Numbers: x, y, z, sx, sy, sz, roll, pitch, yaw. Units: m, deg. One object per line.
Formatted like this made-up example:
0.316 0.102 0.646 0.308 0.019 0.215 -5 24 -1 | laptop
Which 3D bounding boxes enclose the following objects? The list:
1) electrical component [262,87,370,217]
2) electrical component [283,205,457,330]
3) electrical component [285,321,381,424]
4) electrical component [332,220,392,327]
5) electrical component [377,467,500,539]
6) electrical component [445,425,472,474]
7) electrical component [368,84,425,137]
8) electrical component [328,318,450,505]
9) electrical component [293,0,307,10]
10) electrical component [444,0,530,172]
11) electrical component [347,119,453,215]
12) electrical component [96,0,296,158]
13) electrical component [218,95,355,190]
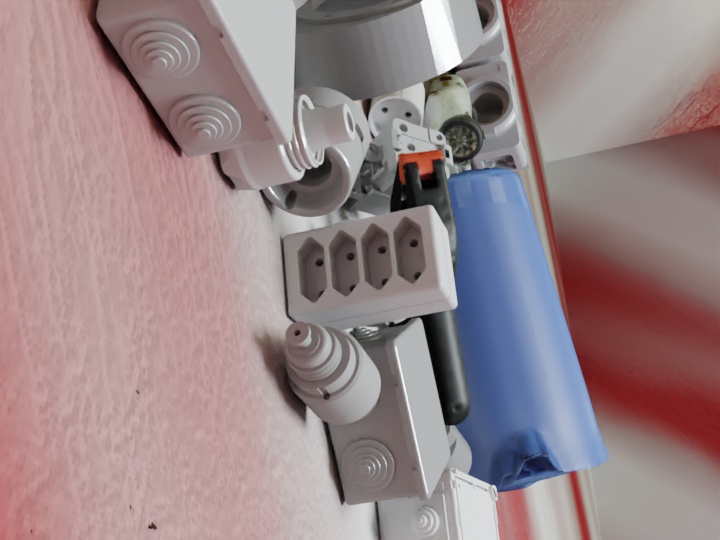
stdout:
-0.025 -0.061 0.563 0.047 0.055 0.055 -77 152 -52 | electrical component
0.011 0.007 0.588 0.075 0.083 0.047 49 32 -64 | electrical component
-0.017 0.047 0.533 0.078 0.040 0.040 57 25 -56 | electrical component
0.000 0.000 0.644 0.065 0.044 0.044 54 27 -50 | electrical component
0.046 0.162 0.667 0.096 0.061 0.061 37 43 -59 | electrical component
0.047 0.118 0.730 0.081 0.043 0.043 55 27 -59 | electrical component
0.031 -0.140 0.878 0.081 0.043 0.043 -82 157 -55 | electrical component
0.014 0.080 0.616 0.100 0.048 0.099 -26 104 -76 | electrical component
-0.044 -0.151 0.546 0.077 0.044 0.079 -51 180 -29 | electrical component
0.091 -0.180 1.023 0.060 0.105 0.186 49 32 -64 | electrical component
0.025 -0.066 0.724 0.081 0.064 0.042 13 58 -29 | electrical component
-0.065 -0.107 0.446 0.099 0.048 0.099 62 21 -50 | electrical component
-0.034 -0.063 0.507 0.043 0.062 0.043 -11 90 -77 | electrical component
